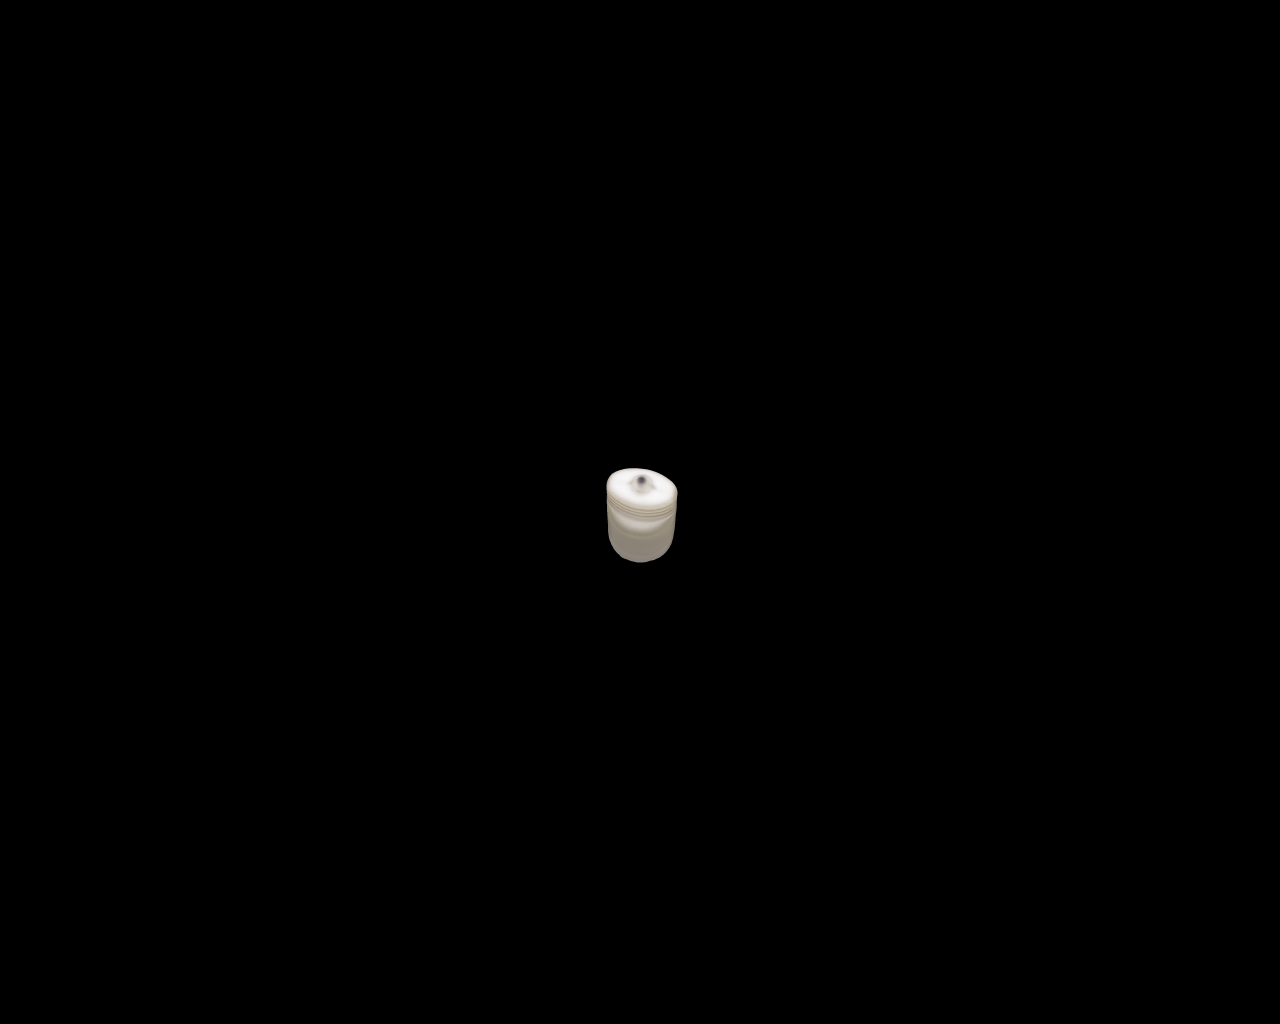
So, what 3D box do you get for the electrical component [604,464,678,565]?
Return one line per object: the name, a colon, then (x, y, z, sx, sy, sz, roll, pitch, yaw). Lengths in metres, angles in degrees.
electrical component: (0.001, -0.003, 0.650, 0.043, 0.043, 0.080, 0, -24, 0)
